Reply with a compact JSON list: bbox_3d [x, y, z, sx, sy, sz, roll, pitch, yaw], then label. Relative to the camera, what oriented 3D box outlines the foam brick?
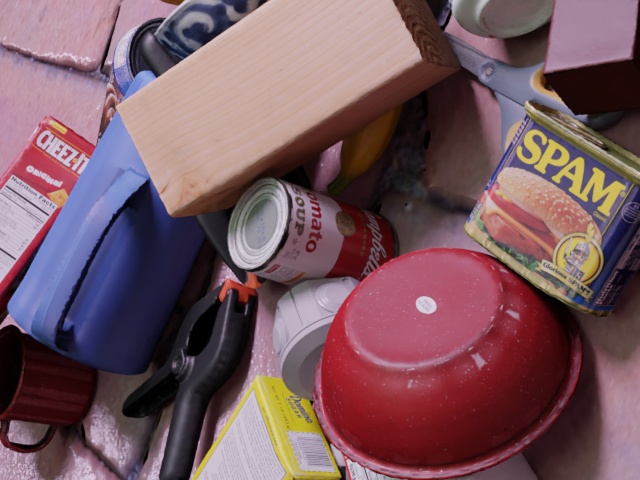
[{"bbox_3d":[0.165,-0.118,0.609,0.053,0.051,0.078,-3,63,34],"label":"foam brick"}]

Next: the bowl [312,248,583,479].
[{"bbox_3d":[0.065,0.055,0.611,0.162,0.055,0.162,-14,40,12],"label":"bowl"}]

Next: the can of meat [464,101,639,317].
[{"bbox_3d":[0.141,-0.017,0.602,0.102,0.057,0.084,40,112,35],"label":"can of meat"}]

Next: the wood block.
[{"bbox_3d":[-0.022,-0.104,0.728,0.206,0.090,0.091,-30,84,23],"label":"wood block"}]

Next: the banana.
[{"bbox_3d":[0.038,-0.133,0.791,0.070,0.037,0.198,-1,76,47],"label":"banana"}]

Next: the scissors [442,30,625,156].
[{"bbox_3d":[0.113,-0.090,0.704,0.202,0.016,0.096,23,94,51],"label":"scissors"}]

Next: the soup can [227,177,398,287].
[{"bbox_3d":[-0.005,0.001,0.743,0.069,0.102,0.068,-23,59,44],"label":"soup can"}]

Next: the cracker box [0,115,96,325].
[{"bbox_3d":[-0.289,0.000,0.996,0.213,0.072,0.164,-56,6,-13],"label":"cracker box"}]

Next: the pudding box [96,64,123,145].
[{"bbox_3d":[-0.174,-0.129,1.038,0.090,0.039,0.113,-8,71,48],"label":"pudding box"}]

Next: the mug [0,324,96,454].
[{"bbox_3d":[-0.271,0.145,1.020,0.093,0.081,0.117,-4,73,49],"label":"mug"}]

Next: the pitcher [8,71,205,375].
[{"bbox_3d":[-0.158,-0.015,0.903,0.149,0.144,0.243,38,103,52],"label":"pitcher"}]

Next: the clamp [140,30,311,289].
[{"bbox_3d":[-0.045,-0.069,0.829,0.036,0.164,0.210,139,123,-87],"label":"clamp"}]

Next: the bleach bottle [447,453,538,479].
[{"bbox_3d":[0.039,0.228,0.641,0.251,0.067,0.103,-52,45,26],"label":"bleach bottle"}]

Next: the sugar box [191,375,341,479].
[{"bbox_3d":[-0.056,0.192,0.765,0.176,0.048,0.093,-60,35,28],"label":"sugar box"}]

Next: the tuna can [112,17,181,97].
[{"bbox_3d":[-0.147,-0.159,0.980,0.034,0.086,0.086,-9,70,50],"label":"tuna can"}]

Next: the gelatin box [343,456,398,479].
[{"bbox_3d":[0.053,0.126,0.687,0.089,0.030,0.073,-42,49,32],"label":"gelatin box"}]

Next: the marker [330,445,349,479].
[{"bbox_3d":[0.013,0.198,0.715,0.020,0.020,0.121,-15,66,46],"label":"marker"}]

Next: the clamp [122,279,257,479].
[{"bbox_3d":[-0.101,0.115,0.864,0.172,0.039,0.120,-57,43,19],"label":"clamp"}]
